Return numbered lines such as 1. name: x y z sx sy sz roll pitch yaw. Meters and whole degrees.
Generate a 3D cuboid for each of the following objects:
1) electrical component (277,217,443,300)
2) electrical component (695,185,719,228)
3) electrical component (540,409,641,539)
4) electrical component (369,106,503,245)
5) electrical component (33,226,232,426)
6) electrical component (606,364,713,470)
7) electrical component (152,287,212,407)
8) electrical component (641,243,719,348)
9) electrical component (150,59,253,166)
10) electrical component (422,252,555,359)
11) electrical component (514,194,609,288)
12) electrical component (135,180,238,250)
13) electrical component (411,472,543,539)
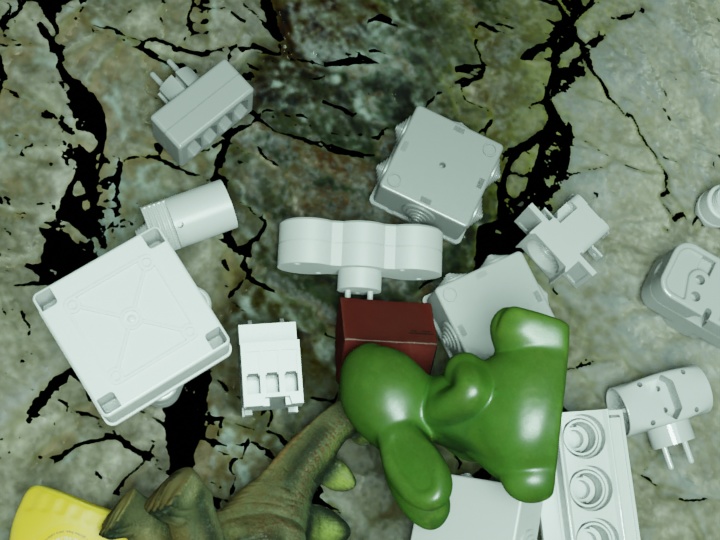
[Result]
1. electrical component: 0.000 0.000 0.900 0.138 0.052 0.073 3 79 -6
2. electrical component: 0.323 -0.060 0.951 0.035 0.061 0.035 2 76 -7
3. electrical component: 0.178 0.178 0.872 0.079 0.063 0.121 -3 76 -8
4. electrical component: 0.067 -0.083 0.931 0.100 0.048 0.099 26 74 0
5. electrical component: -0.168 0.042 0.802 0.109 0.056 0.108 -31 82 -13
6. electrical component: 0.258 0.127 0.905 0.077 0.043 0.079 -14 78 -11
7. electrical component: -0.157 0.059 0.861 0.054 0.059 0.095 22 74 -1
8. electrical component: 0.296 0.024 0.928 0.095 0.059 0.053 30 74 1
9. electrical component: -0.147 -0.148 0.920 0.083 0.047 0.075 -42 84 -15
10. electrical component: 0.113 0.041 0.906 0.100 0.048 0.099 -24 80 -12
11. electrical component: 0.178 -0.028 0.936 0.064 0.042 0.081 -40 84 -18
12. electrical component: -0.147 -0.042 0.896 0.081 0.043 0.043 -21 80 -12
13. electrical component: 0.090 0.210 0.841 0.100 0.048 0.099 2 72 34
